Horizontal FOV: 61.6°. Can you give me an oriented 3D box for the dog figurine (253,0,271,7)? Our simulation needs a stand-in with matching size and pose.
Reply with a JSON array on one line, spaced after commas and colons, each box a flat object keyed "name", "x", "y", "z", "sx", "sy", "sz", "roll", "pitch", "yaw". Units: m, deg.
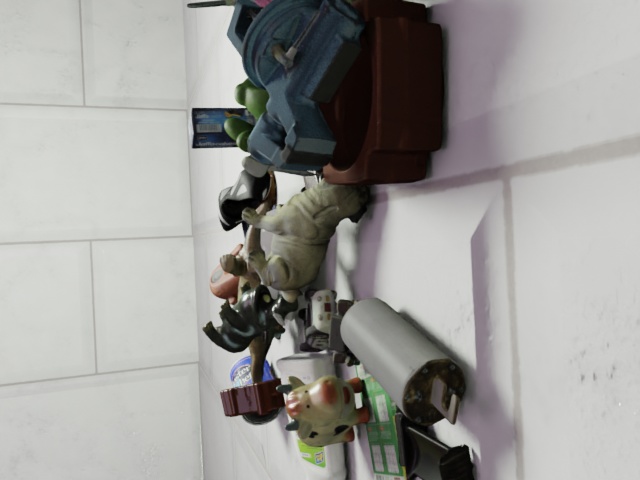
[{"name": "dog figurine", "x": -0.132, "y": -0.456, "z": 1.128, "sx": 0.219, "sy": 0.108, "sz": 0.191, "roll": 159, "pitch": 105, "yaw": -74}]

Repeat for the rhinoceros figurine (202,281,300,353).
[{"name": "rhinoceros figurine", "x": -0.114, "y": 0.134, "z": 0.905, "sx": 0.190, "sy": 0.073, "sz": 0.112, "roll": -38, "pitch": 92, "yaw": 34}]

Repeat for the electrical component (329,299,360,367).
[{"name": "electrical component", "x": 0.043, "y": 0.134, "z": 0.771, "sx": 0.045, "sy": 0.078, "sz": 0.102, "roll": 10, "pitch": 98, "yaw": 27}]

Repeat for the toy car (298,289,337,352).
[{"name": "toy car", "x": -0.003, "y": 0.135, "z": 0.884, "sx": 0.201, "sy": 0.056, "sz": 0.073, "roll": 107, "pitch": 161, "yaw": -67}]

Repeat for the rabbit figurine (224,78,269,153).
[{"name": "rabbit figurine", "x": -0.090, "y": -0.214, "z": 1.005, "sx": 0.121, "sy": 0.159, "sz": 0.170, "roll": 50, "pitch": 155, "yaw": 45}]

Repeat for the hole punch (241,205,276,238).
[{"name": "hole punch", "x": -0.133, "y": -0.007, "z": 1.209, "sx": 0.115, "sy": 0.092, "sz": 0.142, "roll": 108, "pitch": 148, "yaw": -53}]

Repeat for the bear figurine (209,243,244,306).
[{"name": "bear figurine", "x": -0.154, "y": 0.124, "z": 1.238, "sx": 0.132, "sy": 0.195, "sz": 0.120, "roll": -40, "pitch": 31, "yaw": 14}]

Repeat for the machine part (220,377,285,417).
[{"name": "machine part", "x": -0.096, "y": 0.291, "z": 1.012, "sx": 0.179, "sy": 0.179, "sz": 0.056, "roll": 139, "pitch": 122, "yaw": -66}]

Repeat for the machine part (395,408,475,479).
[{"name": "machine part", "x": 0.120, "y": 0.238, "z": 0.602, "sx": 0.139, "sy": 0.039, "sz": 0.084, "roll": 177, "pitch": 96, "yaw": -72}]

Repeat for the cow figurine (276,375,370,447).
[{"name": "cow figurine", "x": 0.001, "y": 0.241, "z": 0.763, "sx": 0.194, "sy": 0.127, "sz": 0.085, "roll": 105, "pitch": 153, "yaw": -57}]

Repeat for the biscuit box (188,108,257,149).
[{"name": "biscuit box", "x": -0.161, "y": -0.225, "z": 1.083, "sx": 0.063, "sy": 0.203, "sz": 0.059, "roll": 130, "pitch": 132, "yaw": -64}]

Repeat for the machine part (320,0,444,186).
[{"name": "machine part", "x": 0.063, "y": -0.166, "z": 0.640, "sx": 0.201, "sy": 0.087, "sz": 0.200, "roll": -167, "pitch": 76, "yaw": -71}]

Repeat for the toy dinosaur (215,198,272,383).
[{"name": "toy dinosaur", "x": -0.123, "y": 0.141, "z": 1.073, "sx": 0.198, "sy": 0.105, "sz": 0.470, "roll": -36, "pitch": -43, "yaw": -66}]

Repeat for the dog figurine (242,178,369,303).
[{"name": "dog figurine", "x": -0.004, "y": -0.003, "z": 0.787, "sx": 0.191, "sy": 0.121, "sz": 0.172, "roll": -13, "pitch": 100, "yaw": 40}]

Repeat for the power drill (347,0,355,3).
[{"name": "power drill", "x": 0.078, "y": -0.371, "z": 0.598, "sx": 0.232, "sy": 0.086, "sz": 0.207, "roll": -147, "pitch": 49, "yaw": -69}]

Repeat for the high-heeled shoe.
[{"name": "high-heeled shoe", "x": -0.153, "y": -0.060, "z": 1.062, "sx": 0.248, "sy": 0.086, "sz": 0.145, "roll": 117, "pitch": 156, "yaw": -43}]

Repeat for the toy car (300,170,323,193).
[{"name": "toy car", "x": -0.011, "y": -0.149, "z": 0.894, "sx": 0.089, "sy": 0.053, "sz": 0.202, "roll": -36, "pitch": 63, "yaw": 61}]

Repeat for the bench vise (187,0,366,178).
[{"name": "bench vise", "x": -0.051, "y": -0.197, "z": 0.622, "sx": 0.241, "sy": 0.129, "sz": 0.223, "roll": 54, "pitch": 138, "yaw": 27}]

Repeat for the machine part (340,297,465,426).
[{"name": "machine part", "x": 0.088, "y": 0.132, "z": 0.618, "sx": 0.243, "sy": 0.079, "sz": 0.079, "roll": -141, "pitch": 51, "yaw": -63}]
